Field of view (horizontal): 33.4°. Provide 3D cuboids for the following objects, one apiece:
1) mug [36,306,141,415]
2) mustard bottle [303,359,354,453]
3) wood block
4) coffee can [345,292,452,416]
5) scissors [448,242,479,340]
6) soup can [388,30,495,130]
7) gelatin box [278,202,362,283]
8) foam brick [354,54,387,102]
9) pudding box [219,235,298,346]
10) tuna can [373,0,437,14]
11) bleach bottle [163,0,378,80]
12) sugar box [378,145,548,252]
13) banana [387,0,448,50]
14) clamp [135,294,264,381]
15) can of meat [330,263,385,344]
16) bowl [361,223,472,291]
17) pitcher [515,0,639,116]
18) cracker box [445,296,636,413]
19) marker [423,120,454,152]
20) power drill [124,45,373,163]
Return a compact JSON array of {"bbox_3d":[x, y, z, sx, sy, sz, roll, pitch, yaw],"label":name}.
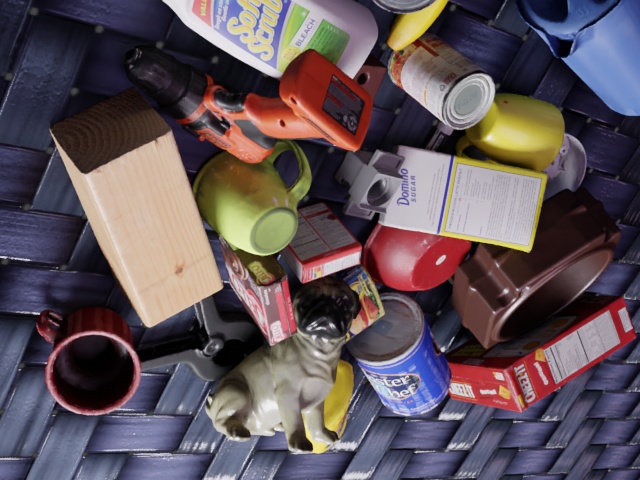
[{"bbox_3d":[-0.239,0.111,1.082,0.117,0.081,0.093,39,97,-21],"label":"mug"},{"bbox_3d":[0.006,0.219,1.350,0.192,0.058,0.096,94,17,-67],"label":"mustard bottle"},{"bbox_3d":[-0.171,-0.027,1.021,0.090,0.090,0.206,-28,136,-16],"label":"wood block"},{"bbox_3d":[0.101,0.146,1.356,0.102,0.103,0.140,-37,138,-6],"label":"coffee can"},{"bbox_3d":[0.215,0.061,1.435,0.096,0.016,0.201,-37,138,-6],"label":"scissors"},{"bbox_3d":[0.127,-0.168,1.115,0.068,0.102,0.068,-20,133,-23],"label":"soup can"},{"bbox_3d":[-0.008,0.001,1.165,0.073,0.089,0.030,-18,135,-24],"label":"gelatin box"},{"bbox_3d":[0.023,-0.156,1.087,0.052,0.051,0.078,0,124,-37],"label":"foam brick"},{"bbox_3d":[-0.067,0.043,1.138,0.039,0.114,0.090,-21,134,-15],"label":"pudding box"},{"bbox_3d":[0.082,-0.265,1.028,0.086,0.034,0.086,-1,124,-2],"label":"tuna can"},{"bbox_3d":[-0.075,-0.208,0.943,0.250,0.068,0.103,19,123,-30],"label":"bleach bottle"},{"bbox_3d":[0.161,-0.047,1.208,0.176,0.048,0.093,11,93,-5],"label":"sugar box"},{"bbox_3d":[0.111,-0.282,1.063,0.069,0.037,0.198,2,124,-4],"label":"banana"},{"bbox_3d":[-0.126,0.102,1.200,0.209,0.036,0.165,21,111,-45],"label":"clamp"},{"bbox_3d":[0.024,0.076,1.276,0.084,0.057,0.102,-35,138,-11],"label":"can of meat"},{"bbox_3d":[0.130,0.009,1.282,0.162,0.055,0.162,-26,144,-21],"label":"bowl"},{"bbox_3d":[0.329,-0.245,1.194,0.149,0.145,0.242,-39,143,15],"label":"pitcher"},{"bbox_3d":[0.291,0.148,1.438,0.213,0.164,0.072,-27,100,-24],"label":"cracker box"},{"bbox_3d":[0.120,-0.088,1.238,0.020,0.020,0.121,13,115,-42],"label":"marker"},{"bbox_3d":[-0.061,-0.127,0.960,0.184,0.188,0.057,30,71,-44],"label":"power drill"}]
